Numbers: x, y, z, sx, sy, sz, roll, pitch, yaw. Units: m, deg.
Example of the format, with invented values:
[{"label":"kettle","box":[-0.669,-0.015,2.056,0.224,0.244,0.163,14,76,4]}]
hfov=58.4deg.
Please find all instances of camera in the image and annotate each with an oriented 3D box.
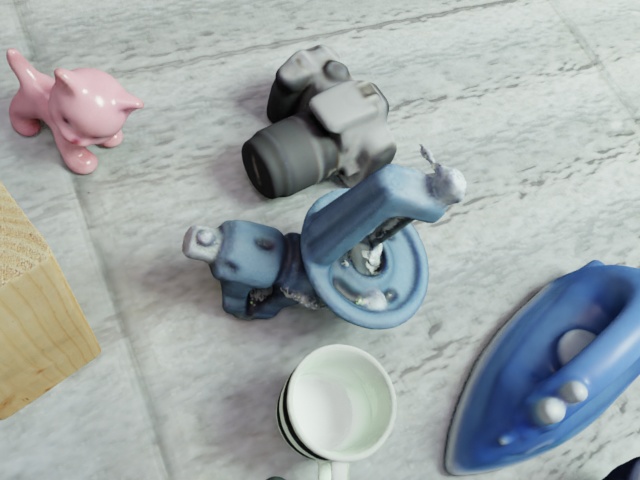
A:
[{"label":"camera","box":[-0.012,-0.111,0.557,0.137,0.100,0.143,-29,74,-24]}]

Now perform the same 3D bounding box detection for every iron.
[{"label":"iron","box":[0.219,0.106,0.486,0.259,0.141,0.118,-35,77,-25]}]

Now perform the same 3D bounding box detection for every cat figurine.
[{"label":"cat figurine","box":[-0.219,-0.122,0.504,0.128,0.117,0.067,32,62,3]}]

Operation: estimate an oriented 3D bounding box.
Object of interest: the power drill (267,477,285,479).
[{"label":"power drill","box":[0.033,0.239,0.341,0.229,0.208,0.076,39,63,7]}]

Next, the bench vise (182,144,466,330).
[{"label":"bench vise","box":[0.007,0.012,0.436,0.208,0.219,0.121,-11,68,-18]}]

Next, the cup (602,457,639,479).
[{"label":"cup","box":[0.258,0.234,0.461,0.091,0.095,0.118,30,62,2]}]
